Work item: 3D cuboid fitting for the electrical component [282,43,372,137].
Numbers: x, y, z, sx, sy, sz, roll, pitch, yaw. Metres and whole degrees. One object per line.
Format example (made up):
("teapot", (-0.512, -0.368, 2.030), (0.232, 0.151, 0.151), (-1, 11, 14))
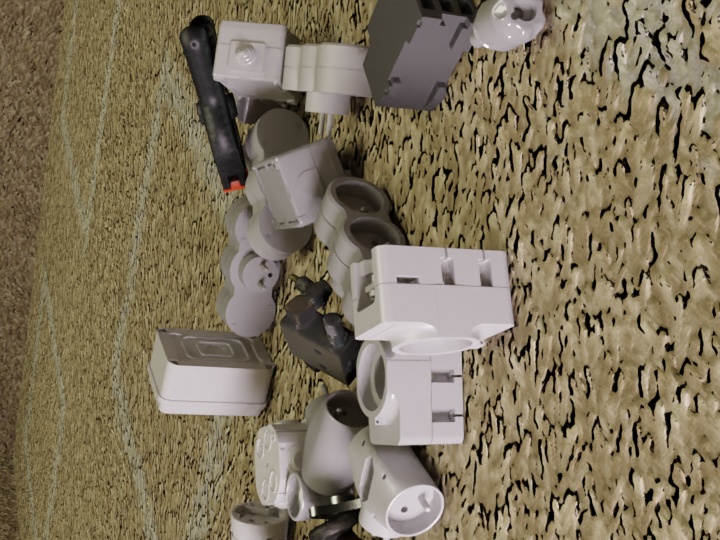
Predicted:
("electrical component", (-0.026, -0.148, 0.893), (0.138, 0.052, 0.073), (-155, 69, -66))

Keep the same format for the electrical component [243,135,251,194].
("electrical component", (-0.102, -0.107, 1.084), (0.078, 0.040, 0.040), (114, 149, -41))

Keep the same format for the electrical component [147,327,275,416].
("electrical component", (-0.152, 0.104, 1.087), (0.078, 0.113, 0.057), (-127, 47, -56))

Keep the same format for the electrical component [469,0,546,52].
("electrical component", (0.086, -0.150, 0.657), (0.061, 0.035, 0.035), (166, 106, -68))

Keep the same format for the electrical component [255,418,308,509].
("electrical component", (-0.058, 0.169, 0.938), (0.080, 0.051, 0.080), (-178, 90, -67))

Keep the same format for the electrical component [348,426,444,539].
("electrical component", (0.021, 0.163, 0.765), (0.077, 0.043, 0.079), (-129, 46, -57))

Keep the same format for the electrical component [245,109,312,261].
("electrical component", (-0.070, -0.083, 0.992), (0.074, 0.052, 0.138), (152, 118, -63))

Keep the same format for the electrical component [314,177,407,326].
("electrical component", (0.000, 0.000, 0.819), (0.138, 0.052, 0.073), (-111, 32, -42))

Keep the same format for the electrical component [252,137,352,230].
("electrical component", (-0.047, -0.073, 0.915), (0.061, 0.061, 0.096), (70, 163, -7))

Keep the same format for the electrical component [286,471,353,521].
("electrical component", (-0.033, 0.185, 0.885), (0.040, 0.046, 0.040), (-177, 90, -67))

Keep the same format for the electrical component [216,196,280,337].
("electrical component", (-0.104, 0.000, 1.061), (0.074, 0.052, 0.138), (-146, 61, -63))

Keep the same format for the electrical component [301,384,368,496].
("electrical component", (-0.021, 0.126, 0.866), (0.079, 0.044, 0.077), (-115, 36, -48))

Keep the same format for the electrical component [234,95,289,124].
("electrical component", (-0.086, -0.180, 1.047), (0.076, 0.047, 0.083), (43, 127, 50))

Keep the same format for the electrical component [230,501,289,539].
("electrical component", (-0.095, 0.251, 1.016), (0.055, 0.055, 0.047), (-152, 63, -65))

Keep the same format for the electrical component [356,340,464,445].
("electrical component", (0.033, 0.073, 0.730), (0.050, 0.056, 0.089), (162, 109, -66))

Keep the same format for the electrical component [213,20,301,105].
("electrical component", (-0.091, -0.191, 0.968), (0.096, 0.062, 0.061), (24, -107, -79))

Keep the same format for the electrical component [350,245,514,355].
("electrical component", (0.044, 0.020, 0.665), (0.050, 0.089, 0.055), (145, 124, -62))
